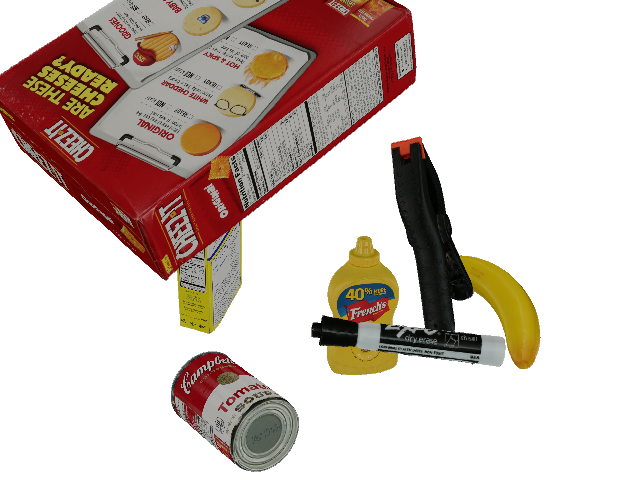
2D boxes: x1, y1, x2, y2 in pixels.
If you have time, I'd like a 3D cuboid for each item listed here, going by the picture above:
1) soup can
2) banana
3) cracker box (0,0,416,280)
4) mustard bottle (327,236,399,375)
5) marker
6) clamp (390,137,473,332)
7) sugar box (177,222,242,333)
[{"bbox_3d":[-0.074,0.145,0.907,0.068,0.068,0.102,0,17,-38],"label":"soup can"},{"bbox_3d":[0.181,0.065,1.114,0.069,0.037,0.198,-34,38,-7],"label":"banana"},{"bbox_3d":[-0.071,-0.097,0.671,0.164,0.213,0.072,38,-22,32],"label":"cracker box"},{"bbox_3d":[0.058,0.086,1.441,0.096,0.192,0.058,-4,22,-9],"label":"mustard bottle"},{"bbox_3d":[0.054,0.063,0.668,0.121,0.020,0.020,7,0,-3],"label":"marker"},{"bbox_3d":[0.094,0.000,0.918,0.039,0.171,0.120,-17,19,16],"label":"clamp"},{"bbox_3d":[-0.120,0.006,1.149,0.048,0.176,0.093,13,42,14],"label":"sugar box"}]
